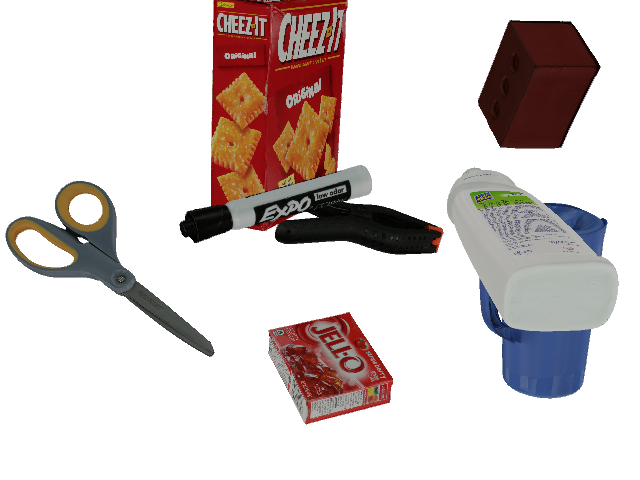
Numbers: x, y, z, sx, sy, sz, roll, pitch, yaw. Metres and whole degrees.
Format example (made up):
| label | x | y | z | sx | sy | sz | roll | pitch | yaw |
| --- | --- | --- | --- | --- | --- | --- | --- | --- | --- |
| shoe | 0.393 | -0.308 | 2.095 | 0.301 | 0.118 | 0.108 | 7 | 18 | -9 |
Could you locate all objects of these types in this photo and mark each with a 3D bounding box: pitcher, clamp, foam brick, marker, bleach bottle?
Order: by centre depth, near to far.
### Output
| label | x | y | z | sx | sy | sz | roll | pitch | yaw |
| --- | --- | --- | --- | --- | --- | --- | --- | --- | --- |
| marker | -0.025 | -0.022 | 0.627 | 0.121 | 0.020 | 0.020 | -16 | 7 | -24 |
| foam brick | 0.153 | -0.110 | 0.757 | 0.051 | 0.053 | 0.078 | -4 | -41 | -18 |
| bleach bottle | 0.182 | -0.007 | 0.991 | 0.102 | 0.068 | 0.251 | -1 | 27 | -7 |
| clamp | 0.037 | -0.016 | 1.203 | 0.210 | 0.036 | 0.164 | 14 | 22 | -5 |
| pitcher | 0.289 | 0.081 | 1.398 | 0.149 | 0.243 | 0.144 | 5 | 20 | 16 |

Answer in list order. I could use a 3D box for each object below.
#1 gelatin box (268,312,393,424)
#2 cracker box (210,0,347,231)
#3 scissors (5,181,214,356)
| label | x | y | z | sx | sy | sz | roll | pitch | yaw |
| --- | --- | --- | --- | --- | --- | --- | --- | --- | --- |
| gelatin box | 0.006 | 0.099 | 0.851 | 0.073 | 0.030 | 0.089 | -11 | 38 | -19 |
| cracker box | -0.038 | -0.133 | 1.052 | 0.072 | 0.214 | 0.164 | 12 | 19 | 24 |
| scissors | -0.152 | 0.014 | 0.836 | 0.202 | 0.096 | 0.016 | 21 | -26 | 15 |
